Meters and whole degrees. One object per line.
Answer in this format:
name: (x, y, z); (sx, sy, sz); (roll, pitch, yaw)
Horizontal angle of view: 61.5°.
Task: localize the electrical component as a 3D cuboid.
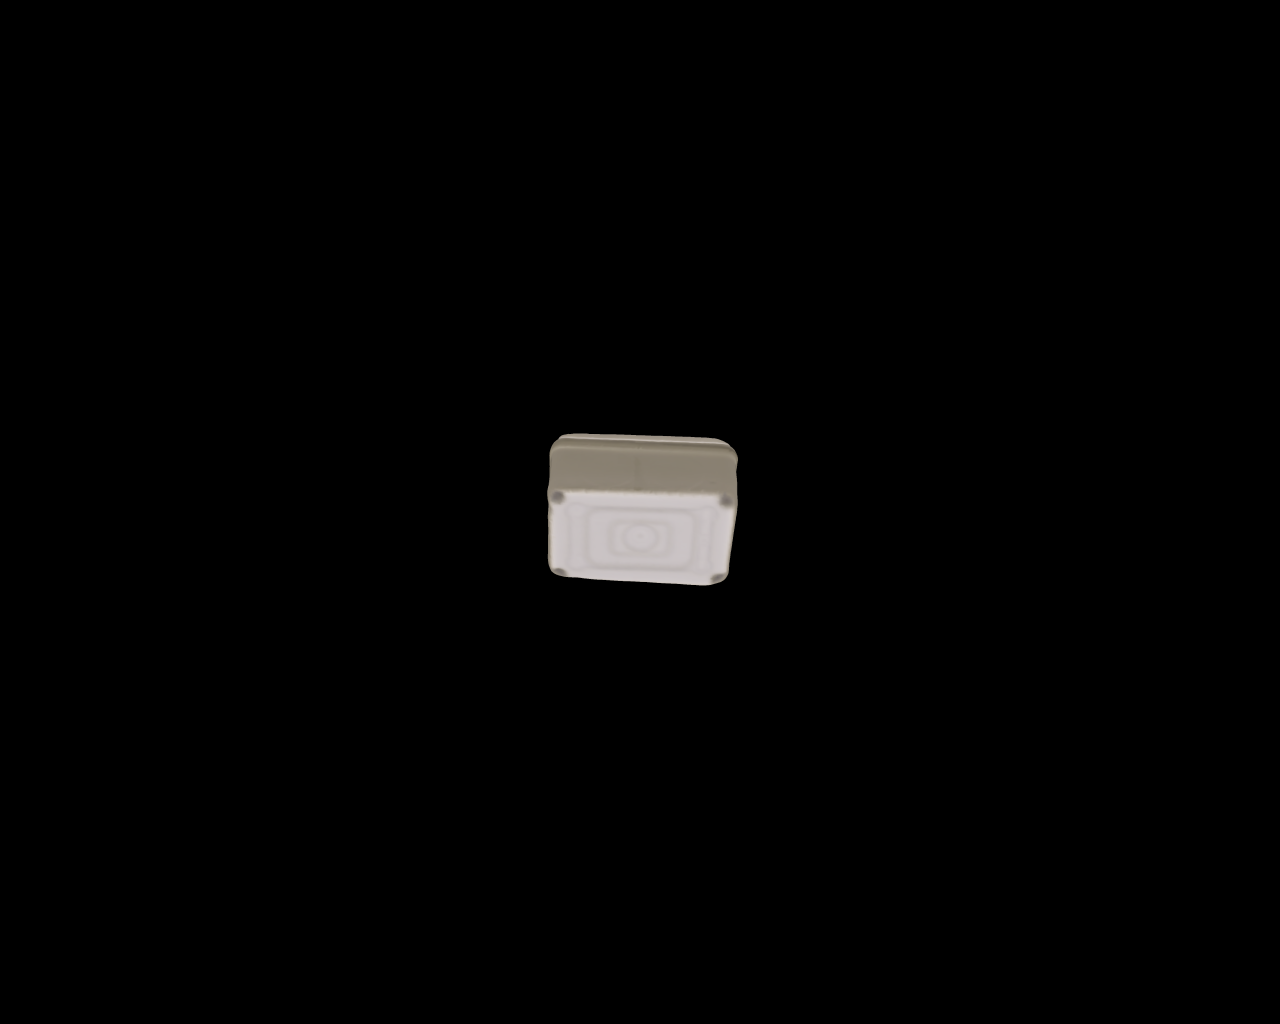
electrical component: (0.001, -0.003, 0.650); (0.113, 0.078, 0.057); (2, 40, -2)
